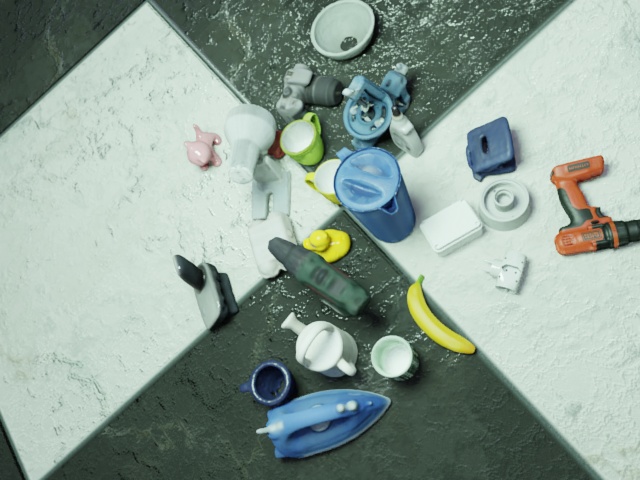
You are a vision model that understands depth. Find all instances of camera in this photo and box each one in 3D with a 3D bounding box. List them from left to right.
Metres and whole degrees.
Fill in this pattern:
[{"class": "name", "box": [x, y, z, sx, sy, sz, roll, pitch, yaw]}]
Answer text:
[{"class": "camera", "box": [-0.023, -0.362, 1.411, 0.136, 0.101, 0.143, 15, 77, 23]}]

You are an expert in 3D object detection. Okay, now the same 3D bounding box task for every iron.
[{"class": "iron", "box": [0.005, 0.349, 1.129, 0.258, 0.142, 0.118, -21, 66, 11]}]

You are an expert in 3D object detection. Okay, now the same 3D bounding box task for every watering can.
[{"class": "watering can", "box": [-0.004, 0.213, 1.150, 0.172, 0.194, 0.101, 11, 76, 23]}]

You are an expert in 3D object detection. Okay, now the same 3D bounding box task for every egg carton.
[{"class": "egg carton", "box": [-0.106, 0.011, 1.327, 0.107, 0.069, 0.150, -24, 65, 10]}]

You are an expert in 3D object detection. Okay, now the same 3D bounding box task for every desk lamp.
[{"class": "desk lamp", "box": [-0.145, -0.178, 1.326, 0.117, 0.214, 0.203, -8, 69, 17]}]

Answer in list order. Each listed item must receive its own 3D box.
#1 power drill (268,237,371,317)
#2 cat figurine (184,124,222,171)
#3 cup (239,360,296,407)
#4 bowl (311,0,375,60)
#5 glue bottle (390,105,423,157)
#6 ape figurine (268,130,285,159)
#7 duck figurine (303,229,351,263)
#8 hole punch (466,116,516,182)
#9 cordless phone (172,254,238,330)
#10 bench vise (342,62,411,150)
[{"class": "power drill", "box": [0.012, 0.087, 1.181, 0.229, 0.209, 0.076, 31, 84, 26]}, {"class": "cat figurine", "box": [-0.303, -0.234, 1.454, 0.067, 0.118, 0.128, -14, 67, 14]}, {"class": "cup", "box": [-0.101, 0.308, 1.206, 0.117, 0.095, 0.091, -15, 67, 14]}, {"class": "bowl", "box": [0.065, -0.519, 1.450, 0.167, 0.075, 0.167, -6, 70, 17]}, {"class": "glue bottle", "box": [0.181, -0.246, 1.258, 0.037, 0.173, 0.078, -47, 63, -1]}, {"class": "ape figurine", "box": [-0.118, -0.244, 1.408, 0.076, 0.092, 0.077, -23, 66, 11]}, {"class": "duck figurine", "box": [0.012, 0.005, 1.278, 0.104, 0.086, 0.077, -13, 68, 15]}, {"class": "hole punch", "box": [0.362, -0.195, 1.223, 0.101, 0.091, 0.108, -10, 69, 16]}, {"class": "cordless phone", "box": [-0.272, 0.113, 1.284, 0.094, 0.185, 0.147, -30, 64, 7]}, {"class": "bench vise", "box": [0.114, -0.325, 1.283, 0.121, 0.220, 0.207, 14, 77, 23]}]
